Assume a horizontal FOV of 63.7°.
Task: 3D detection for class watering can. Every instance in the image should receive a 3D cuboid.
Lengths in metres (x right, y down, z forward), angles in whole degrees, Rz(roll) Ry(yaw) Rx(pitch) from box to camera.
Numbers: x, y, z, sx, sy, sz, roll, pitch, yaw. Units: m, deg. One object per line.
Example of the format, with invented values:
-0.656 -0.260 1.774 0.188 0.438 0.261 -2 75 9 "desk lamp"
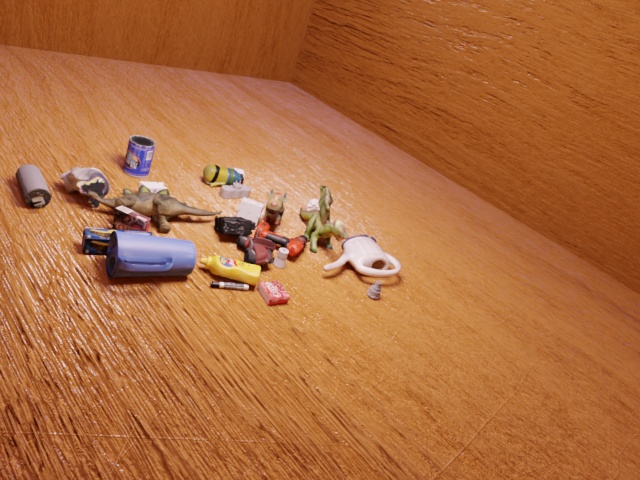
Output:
0.144 0.064 1.964 0.347 0.102 0.229 5 29 -25 "watering can"

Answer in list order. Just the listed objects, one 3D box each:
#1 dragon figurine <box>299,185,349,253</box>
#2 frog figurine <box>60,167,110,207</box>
0.006 -0.103 2.039 0.122 0.238 0.418 1 34 -27 "dragon figurine"
-0.810 -0.201 1.780 0.161 0.123 0.135 30 -7 37 "frog figurine"
